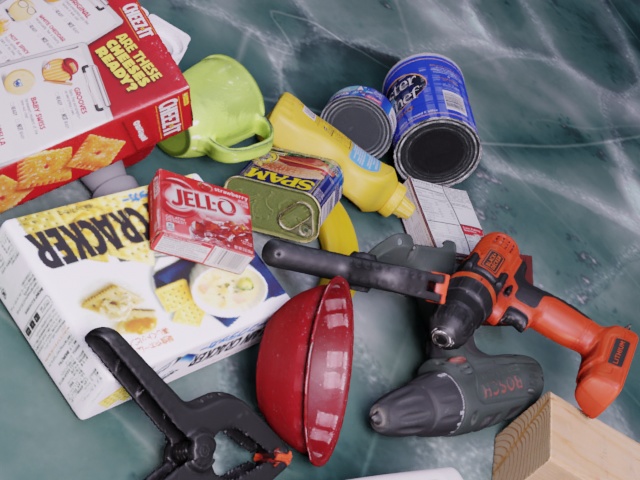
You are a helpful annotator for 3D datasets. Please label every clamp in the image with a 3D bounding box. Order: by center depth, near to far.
[{"bbox_3d":[-0.104,0.169,0.805,0.209,0.036,0.164,26,65,-43],"label":"clamp"},{"bbox_3d":[0.031,0.028,0.988,0.171,0.039,0.120,15,5,-1],"label":"clamp"}]

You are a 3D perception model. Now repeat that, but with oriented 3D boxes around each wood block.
[{"bbox_3d":[0.275,0.246,1.024,0.206,0.091,0.090,30,38,-11],"label":"wood block"}]

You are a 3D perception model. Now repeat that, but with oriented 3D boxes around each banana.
[{"bbox_3d":[0.009,0.011,1.080,0.069,0.037,0.197,24,40,-17],"label":"banana"}]

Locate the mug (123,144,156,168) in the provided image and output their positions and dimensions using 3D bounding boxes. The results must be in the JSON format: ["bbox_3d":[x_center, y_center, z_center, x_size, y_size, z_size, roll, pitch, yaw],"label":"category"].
[{"bbox_3d":[-0.210,-0.117,0.997,0.117,0.093,0.081,-11,61,-12],"label":"mug"}]

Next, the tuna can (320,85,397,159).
[{"bbox_3d":[0.043,-0.131,1.210,0.086,0.086,0.033,34,35,-7],"label":"tuna can"}]

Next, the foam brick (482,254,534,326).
[{"bbox_3d":[0.195,0.055,1.155,0.052,0.051,0.078,6,80,-36],"label":"foam brick"}]

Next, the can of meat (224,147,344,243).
[{"bbox_3d":[-0.034,-0.048,1.066,0.102,0.057,0.083,14,33,15],"label":"can of meat"}]

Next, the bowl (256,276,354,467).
[{"bbox_3d":[-0.015,0.108,0.906,0.055,0.162,0.162,5,37,15],"label":"bowl"}]

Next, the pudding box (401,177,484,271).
[{"bbox_3d":[0.140,-0.013,1.212,0.089,0.039,0.113,10,45,-32],"label":"pudding box"}]

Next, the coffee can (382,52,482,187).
[{"bbox_3d":[0.131,-0.143,1.270,0.102,0.103,0.140,22,36,-21],"label":"coffee can"}]

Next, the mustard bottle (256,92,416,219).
[{"bbox_3d":[0.023,-0.084,1.164,0.191,0.058,0.096,34,15,-8],"label":"mustard bottle"}]

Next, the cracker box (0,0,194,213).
[{"bbox_3d":[-0.239,-0.129,0.912,0.213,0.072,0.164,-26,67,-15],"label":"cracker box"}]

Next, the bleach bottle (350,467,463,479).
[{"bbox_3d":[0.017,0.242,0.841,0.250,0.068,0.102,0,55,-36],"label":"bleach bottle"}]

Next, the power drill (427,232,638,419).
[{"bbox_3d":[0.202,0.086,1.017,0.188,0.057,0.184,36,40,6],"label":"power drill"}]

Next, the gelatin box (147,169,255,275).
[{"bbox_3d":[-0.102,-0.016,0.911,0.089,0.030,0.073,17,43,-26],"label":"gelatin box"}]
